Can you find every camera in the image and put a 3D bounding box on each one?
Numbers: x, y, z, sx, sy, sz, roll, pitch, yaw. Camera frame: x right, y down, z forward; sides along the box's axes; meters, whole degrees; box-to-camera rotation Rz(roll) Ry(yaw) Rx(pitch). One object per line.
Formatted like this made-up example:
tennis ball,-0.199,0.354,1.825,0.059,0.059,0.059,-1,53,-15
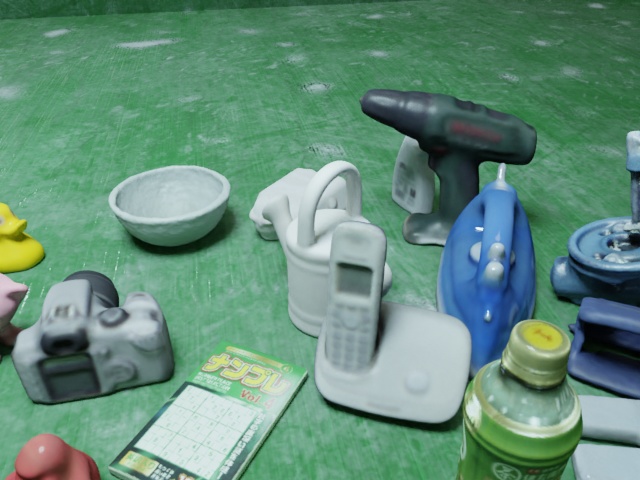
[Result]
camera,-0.234,0.082,0.601,0.143,0.101,0.136,-8,33,-12

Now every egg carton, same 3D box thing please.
egg carton,-0.024,-0.048,0.831,0.107,0.069,0.151,18,37,26

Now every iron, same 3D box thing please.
iron,0.196,0.023,0.650,0.118,0.141,0.258,8,34,13

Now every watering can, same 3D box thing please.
watering can,0.004,0.003,0.635,0.172,0.194,0.101,11,35,18

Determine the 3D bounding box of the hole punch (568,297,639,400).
hole punch,0.313,0.094,0.584,0.108,0.091,0.101,16,36,24

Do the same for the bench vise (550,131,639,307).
bench vise,0.377,-0.008,0.623,0.207,0.220,0.121,6,33,10

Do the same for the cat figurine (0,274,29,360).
cat figurine,-0.367,0.069,0.607,0.127,0.118,0.067,13,35,20

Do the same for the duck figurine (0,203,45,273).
duck figurine,-0.428,-0.010,0.761,0.104,0.086,0.077,8,34,13

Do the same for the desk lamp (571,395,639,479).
desk lamp,0.321,0.109,0.447,0.203,0.214,0.118,4,33,7

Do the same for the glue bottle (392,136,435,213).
glue bottle,0.144,-0.125,0.852,0.037,0.173,0.078,-16,36,-23

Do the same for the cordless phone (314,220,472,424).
cordless phone,0.069,0.074,0.531,0.147,0.185,0.094,7,33,12

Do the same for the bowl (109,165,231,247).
bowl,-0.207,-0.039,0.814,0.167,0.075,0.167,0,33,0

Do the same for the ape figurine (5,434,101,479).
ape figurine,-0.209,0.187,0.444,0.077,0.092,0.076,16,36,24

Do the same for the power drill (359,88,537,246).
power drill,0.165,-0.097,0.776,0.229,0.208,0.075,4,33,8
